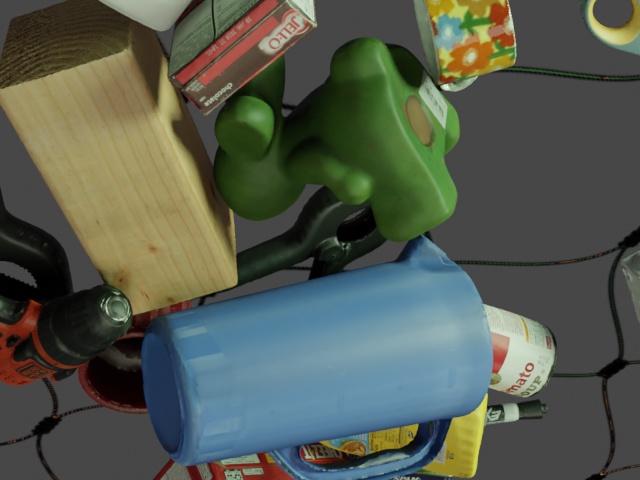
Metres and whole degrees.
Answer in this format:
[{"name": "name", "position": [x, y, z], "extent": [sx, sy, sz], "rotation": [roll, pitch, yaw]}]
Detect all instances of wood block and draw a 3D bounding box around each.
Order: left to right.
[{"name": "wood block", "position": [-0.132, -0.056, 0.733], "extent": [0.090, 0.091, 0.206], "rotation": [-16, 131, 6]}]

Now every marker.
[{"name": "marker", "position": [0.154, 0.166, 1.008], "extent": [0.121, 0.020, 0.020], "rotation": [-6, 131, -2]}]

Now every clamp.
[{"name": "clamp", "position": [-0.266, 0.003, 0.803], "extent": [0.165, 0.036, 0.210], "rotation": [-17, 133, 18]}, {"name": "clamp", "position": [-0.005, 0.001, 0.827], "extent": [0.120, 0.039, 0.172], "rotation": [11, 128, -41]}]

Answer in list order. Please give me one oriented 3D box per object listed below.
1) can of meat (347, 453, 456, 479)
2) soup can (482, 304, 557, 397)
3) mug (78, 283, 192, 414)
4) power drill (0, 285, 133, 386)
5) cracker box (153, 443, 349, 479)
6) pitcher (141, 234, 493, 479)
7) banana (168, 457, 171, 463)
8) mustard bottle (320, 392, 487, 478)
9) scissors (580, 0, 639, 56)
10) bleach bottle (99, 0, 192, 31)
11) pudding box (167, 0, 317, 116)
[{"name": "can of meat", "position": [0.074, 0.222, 1.022], "extent": [0.102, 0.057, 0.084], "rotation": [10, 131, -14]}, {"name": "soup can", "position": [0.141, 0.091, 0.909], "extent": [0.102, 0.068, 0.069], "rotation": [18, 126, -22]}, {"name": "mug", "position": [-0.142, 0.069, 0.846], "extent": [0.093, 0.081, 0.117], "rotation": [0, 131, -7]}, {"name": "power drill", "position": [-0.242, 0.040, 0.752], "extent": [0.187, 0.057, 0.185], "rotation": [32, 144, -26]}, {"name": "cracker box", "position": [-0.091, 0.262, 0.995], "extent": [0.163, 0.072, 0.214], "rotation": [8, 132, -42]}, {"name": "pitcher", "position": [-0.003, 0.101, 0.797], "extent": [0.242, 0.149, 0.145], "rotation": [-9, 149, -25]}, {"name": "banana", "position": [-0.124, 0.162, 0.962], "extent": [0.070, 0.037, 0.198], "rotation": [3, 131, 13]}, {"name": "mustard bottle", "position": [0.047, 0.153, 0.936], "extent": [0.192, 0.058, 0.096], "rotation": [9, 136, 11]}, {"name": "scissors", "position": [0.235, -0.123, 0.770], "extent": [0.096, 0.016, 0.202], "rotation": [-9, 131, 2]}, {"name": "bleach bottle", "position": [-0.058, -0.242, 0.601], "extent": [0.102, 0.068, 0.251], "rotation": [28, 120, -26]}, {"name": "pudding box", "position": [-0.048, -0.139, 0.656], "extent": [0.090, 0.113, 0.039], "rotation": [-35, 123, 21]}]
